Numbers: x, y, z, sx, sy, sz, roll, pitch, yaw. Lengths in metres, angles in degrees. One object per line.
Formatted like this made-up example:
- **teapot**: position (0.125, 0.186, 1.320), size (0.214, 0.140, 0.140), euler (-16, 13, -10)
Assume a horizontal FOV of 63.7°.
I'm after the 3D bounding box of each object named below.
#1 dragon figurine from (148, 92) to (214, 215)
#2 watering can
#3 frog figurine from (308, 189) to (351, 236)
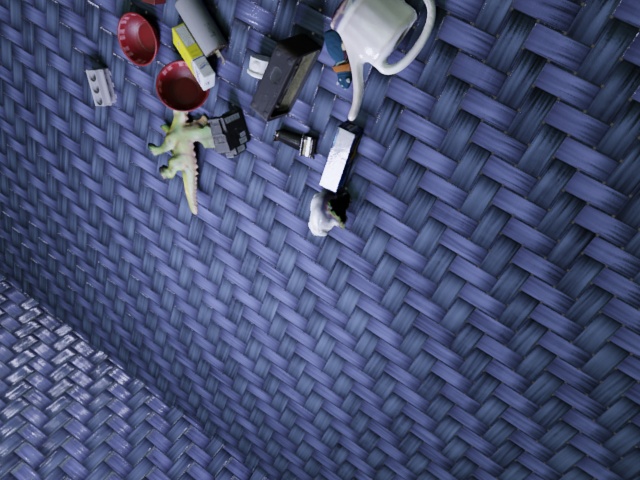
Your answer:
- **dragon figurine**: position (-0.417, -0.297, 1.694), size (0.241, 0.124, 0.406), euler (-17, 107, 28)
- **watering can**: position (0.117, -0.479, 1.245), size (0.225, 0.105, 0.343), euler (43, 111, 3)
- **frog figurine**: position (0.005, -0.078, 1.547), size (0.158, 0.122, 0.139), euler (-20, 72, 46)
